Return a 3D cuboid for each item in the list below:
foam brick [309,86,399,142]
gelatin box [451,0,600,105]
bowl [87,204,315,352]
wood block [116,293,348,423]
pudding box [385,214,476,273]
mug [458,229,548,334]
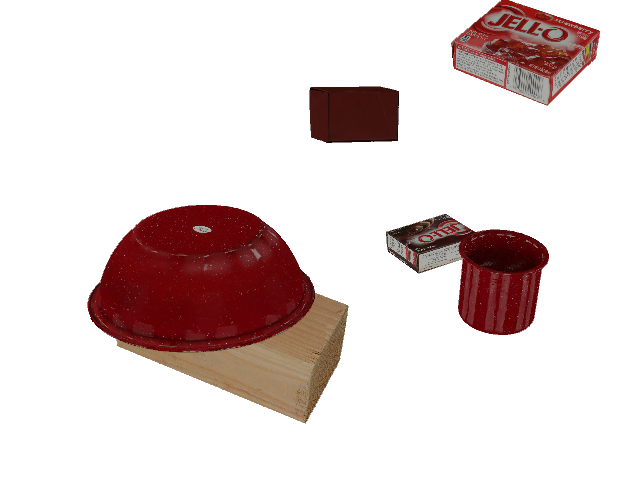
[{"bbox_3d":[0.033,-0.126,1.064,0.078,0.051,0.053,-3,14,-20],"label":"foam brick"},{"bbox_3d":[0.158,-0.148,0.824,0.089,0.030,0.073,28,54,30],"label":"gelatin box"},{"bbox_3d":[-0.084,0.017,0.752,0.162,0.055,0.162,0,24,0],"label":"bowl"},{"bbox_3d":[-0.087,0.083,1.039,0.206,0.090,0.090,21,47,13],"label":"wood block"},{"bbox_3d":[0.169,0.004,1.601,0.113,0.039,0.090,-19,29,-22],"label":"pudding box"},{"bbox_3d":[0.186,0.040,1.133,0.093,0.081,0.117,-4,30,-10],"label":"mug"}]
